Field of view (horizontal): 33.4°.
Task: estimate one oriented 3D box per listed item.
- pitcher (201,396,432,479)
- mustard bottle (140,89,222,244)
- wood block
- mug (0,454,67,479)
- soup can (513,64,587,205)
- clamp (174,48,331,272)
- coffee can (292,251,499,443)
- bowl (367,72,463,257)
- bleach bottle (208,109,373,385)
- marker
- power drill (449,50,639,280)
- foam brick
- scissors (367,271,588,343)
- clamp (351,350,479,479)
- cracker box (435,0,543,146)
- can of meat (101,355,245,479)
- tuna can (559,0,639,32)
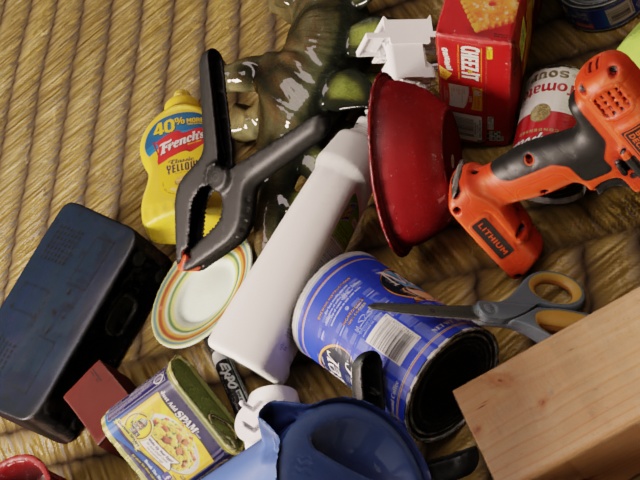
[{"bbox_3d":[-0.031,0.223,0.782,0.243,0.144,0.149,-37,51,46],"label":"pitcher"},{"bbox_3d":[-0.141,-0.087,1.132,0.096,0.058,0.191,-11,52,3],"label":"mustard bottle"},{"bbox_3d":[0.215,0.110,0.767,0.206,0.090,0.090,-31,50,11],"label":"wood block"},{"bbox_3d":[-0.267,0.252,0.979,0.117,0.081,0.093,2,62,32],"label":"mug"},{"bbox_3d":[0.203,-0.091,0.919,0.069,0.068,0.102,0,60,32],"label":"soup can"},{"bbox_3d":[-0.092,-0.069,1.014,0.165,0.036,0.210,42,112,30],"label":"clamp"},{"bbox_3d":[0.060,0.084,0.871,0.140,0.102,0.103,33,81,40],"label":"coffee can"},{"bbox_3d":[0.088,-0.067,0.918,0.055,0.162,0.162,-5,58,18],"label":"bowl"},{"bbox_3d":[-0.006,0.001,0.943,0.068,0.102,0.251,27,81,15],"label":"bleach bottle"},{"bbox_3d":[-0.083,0.129,0.986,0.020,0.020,0.121,-36,49,7],"label":"marker"},{"bbox_3d":[0.211,-0.040,0.841,0.188,0.184,0.057,-31,23,33],"label":"power drill"},{"bbox_3d":[-0.195,0.162,1.013,0.053,0.051,0.078,-46,49,-3],"label":"foam brick"},{"bbox_3d":[0.134,0.046,0.830,0.201,0.016,0.096,15,38,-7],"label":"scissors"},{"bbox_3d":[0.053,0.180,0.799,0.120,0.039,0.172,38,127,40],"label":"clamp"},{"bbox_3d":[0.162,-0.216,0.956,0.072,0.164,0.213,11,66,14],"label":"cracker box"},{"bbox_3d":[-0.129,0.167,0.940,0.084,0.102,0.057,-37,5,9],"label":"can of meat"},{"bbox_3d":[0.264,-0.239,0.997,0.086,0.033,0.086,-16,54,23],"label":"tuna can"}]
